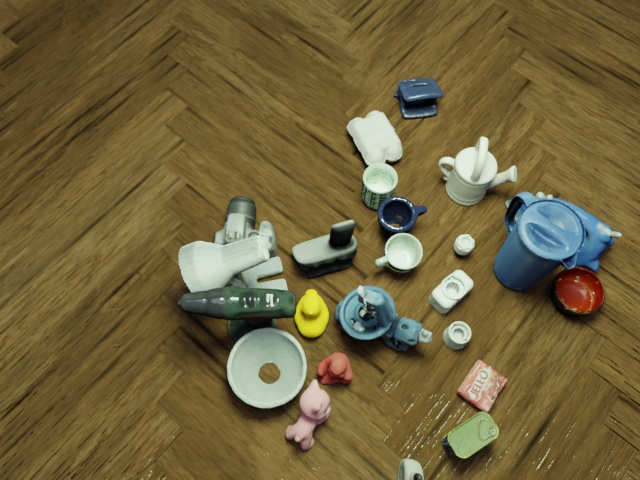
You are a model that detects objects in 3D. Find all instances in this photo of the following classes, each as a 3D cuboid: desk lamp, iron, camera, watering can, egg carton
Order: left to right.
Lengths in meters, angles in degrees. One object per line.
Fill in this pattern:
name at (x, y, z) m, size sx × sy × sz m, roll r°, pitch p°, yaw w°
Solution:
desk lamp at (-0.182, 0.063, 1.231) m, size 0.203 × 0.213 × 0.118 m, roll -14°, pitch 68°, yaw -6°
camera at (-0.171, -0.034, 1.333) m, size 0.143 × 0.101 × 0.137 m, roll 2°, pitch 67°, yaw 1°
egg carton at (0.139, -0.253, 1.446) m, size 0.107 × 0.069 × 0.150 m, roll -24°, pitch 69°, yaw -10°
watering can at (0.371, -0.168, 1.344) m, size 0.173 × 0.194 × 0.101 m, roll -5°, pitch 67°, yaw -3°
iron at (0.559, -0.046, 1.323) m, size 0.258 × 0.141 × 0.119 m, roll 34°, pitch 71°, yaw 13°

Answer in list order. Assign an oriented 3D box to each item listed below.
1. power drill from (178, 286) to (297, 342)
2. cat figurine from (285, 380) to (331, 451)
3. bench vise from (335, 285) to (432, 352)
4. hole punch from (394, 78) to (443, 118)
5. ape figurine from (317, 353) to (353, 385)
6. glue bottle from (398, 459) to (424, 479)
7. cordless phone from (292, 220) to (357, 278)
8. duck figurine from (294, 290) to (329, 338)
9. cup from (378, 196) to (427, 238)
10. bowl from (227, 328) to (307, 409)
power drill at (-0.161, 0.153, 1.196) m, size 0.229 × 0.208 × 0.075 m, roll -4°, pitch 67°, yaw -2°
cat figurine at (-0.020, 0.354, 1.161) m, size 0.067 × 0.118 × 0.128 m, roll 26°, pitch 69°, yaw 10°
bench vise at (0.136, 0.149, 1.194) m, size 0.207 × 0.220 × 0.121 m, roll 4°, pitch 67°, yaw 2°
hole punch at (0.256, -0.382, 1.490) m, size 0.108 × 0.091 × 0.101 m, roll -8°, pitch 67°, yaw -4°
ape figurine at (0.036, 0.272, 1.210) m, size 0.077 × 0.092 × 0.076 m, roll 31°, pitch 70°, yaw 12°
glue bottle at (0.176, 0.457, 1.089) m, size 0.037 × 0.173 × 0.078 m, roll 9°, pitch 67°, yaw 4°
cordless phone at (0.012, 0.005, 1.273) m, size 0.147 × 0.185 × 0.094 m, roll -19°, pitch 68°, yaw -8°
duck figurine at (-0.019, 0.159, 1.261) m, size 0.077 × 0.086 × 0.104 m, roll 0°, pitch 67°, yaw 0°
cup at (0.189, -0.047, 1.345) m, size 0.118 × 0.095 × 0.091 m, roll -14°, pitch 68°, yaw -6°
bowl at (-0.110, 0.276, 1.217) m, size 0.167 × 0.075 × 0.167 m, roll 0°, pitch 67°, yaw 0°
